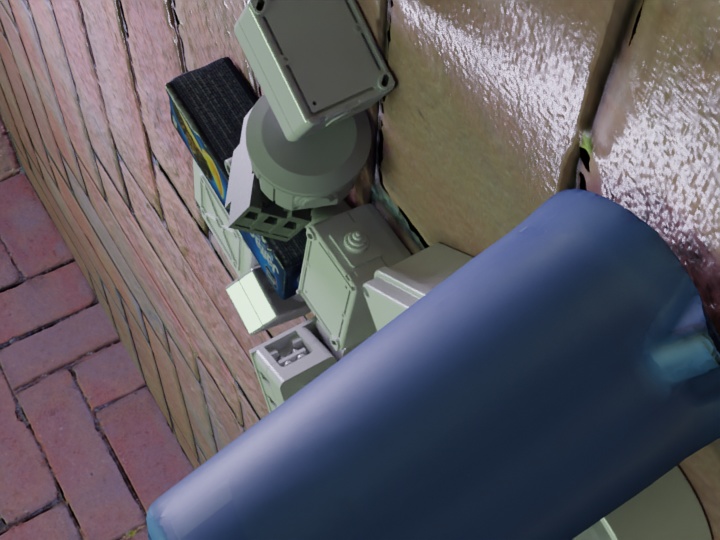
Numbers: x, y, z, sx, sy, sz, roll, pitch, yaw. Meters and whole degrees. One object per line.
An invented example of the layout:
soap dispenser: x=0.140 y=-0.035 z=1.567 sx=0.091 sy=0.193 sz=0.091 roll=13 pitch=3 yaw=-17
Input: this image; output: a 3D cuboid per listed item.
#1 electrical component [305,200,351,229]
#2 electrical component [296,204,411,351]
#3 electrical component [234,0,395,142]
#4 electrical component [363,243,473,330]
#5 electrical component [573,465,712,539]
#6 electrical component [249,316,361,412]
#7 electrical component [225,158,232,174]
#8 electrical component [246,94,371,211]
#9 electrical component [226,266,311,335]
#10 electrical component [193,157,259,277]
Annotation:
electrical component: x=-0.024 y=-0.039 z=0.798 sx=0.046 sy=0.040 sz=0.040 roll=48 pitch=158 yaw=26
electrical component: x=0.000 y=0.000 z=0.761 sx=0.061 sy=0.061 sz=0.096 roll=54 pitch=152 yaw=26
electrical component: x=-0.033 y=-0.134 z=0.649 sx=0.096 sy=0.062 sz=0.061 roll=64 pitch=162 yaw=-2
electrical component: x=0.057 y=0.038 z=0.650 sx=0.113 sy=0.057 sz=0.078 roll=28 pitch=142 yaw=61
electrical component: x=0.129 y=0.134 z=0.581 sx=0.108 sy=0.060 sz=0.108 roll=53 pitch=159 yaw=29
electrical component: x=-0.009 y=0.126 z=0.881 sx=0.060 sy=0.105 sz=0.186 roll=42 pitch=153 yaw=48
electrical component: x=-0.073 y=-0.088 z=0.824 sx=0.048 sy=0.062 sz=0.048 roll=52 pitch=159 yaw=29
electrical component: x=-0.034 y=-0.080 z=0.703 sx=0.080 sy=0.080 sz=0.051 roll=59 pitch=167 yaw=12
electrical component: x=-0.055 y=0.011 z=0.915 sx=0.076 sy=0.083 sz=0.047 roll=-33 pitch=82 yaw=34
electrical component: x=-0.102 y=-0.053 z=0.965 sx=0.108 sy=0.056 sz=0.108 roll=57 pitch=162 yaw=17
